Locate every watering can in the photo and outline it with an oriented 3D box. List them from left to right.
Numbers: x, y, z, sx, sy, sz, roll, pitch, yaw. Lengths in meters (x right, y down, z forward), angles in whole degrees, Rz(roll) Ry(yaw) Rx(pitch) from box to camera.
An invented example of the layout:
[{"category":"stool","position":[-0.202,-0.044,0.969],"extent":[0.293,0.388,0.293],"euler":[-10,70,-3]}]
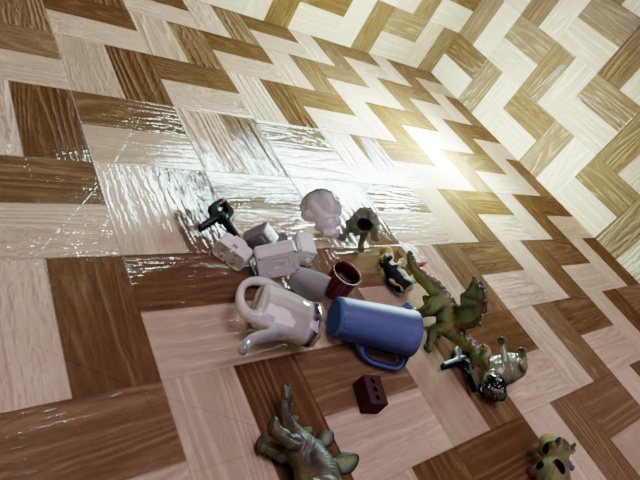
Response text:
[{"category":"watering can","position":[-0.098,0.193,1.214],"extent":[0.223,0.102,0.354],"euler":[23,20,-14]}]

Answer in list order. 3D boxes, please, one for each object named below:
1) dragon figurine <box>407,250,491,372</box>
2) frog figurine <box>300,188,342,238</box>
[{"category":"dragon figurine","position":[0.386,0.184,1.496],"extent":[0.122,0.239,0.416],"euler":[4,64,-42]},{"category":"frog figurine","position":[0.005,-0.083,1.656],"extent":[0.137,0.120,0.163],"euler":[-5,51,1]}]
